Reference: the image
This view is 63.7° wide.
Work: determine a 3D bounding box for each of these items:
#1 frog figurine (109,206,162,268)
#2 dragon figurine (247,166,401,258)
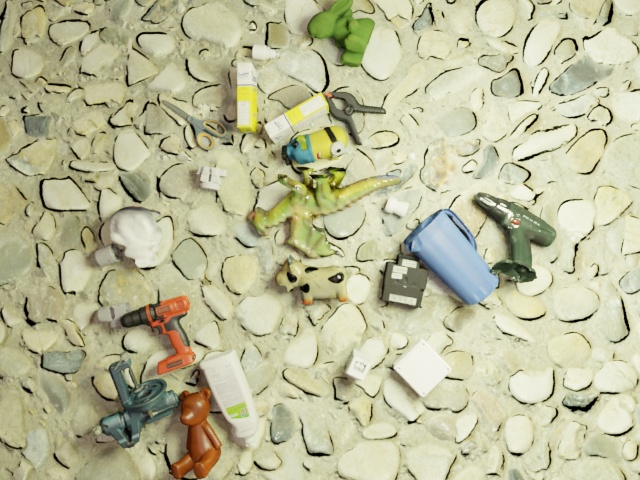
[{"bbox_3d":[-0.494,-0.007,1.381,0.137,0.121,0.161,1,76,-16],"label":"frog figurine"},{"bbox_3d":[0.004,-0.070,1.384,0.410,0.124,0.240,4,105,5],"label":"dragon figurine"}]
